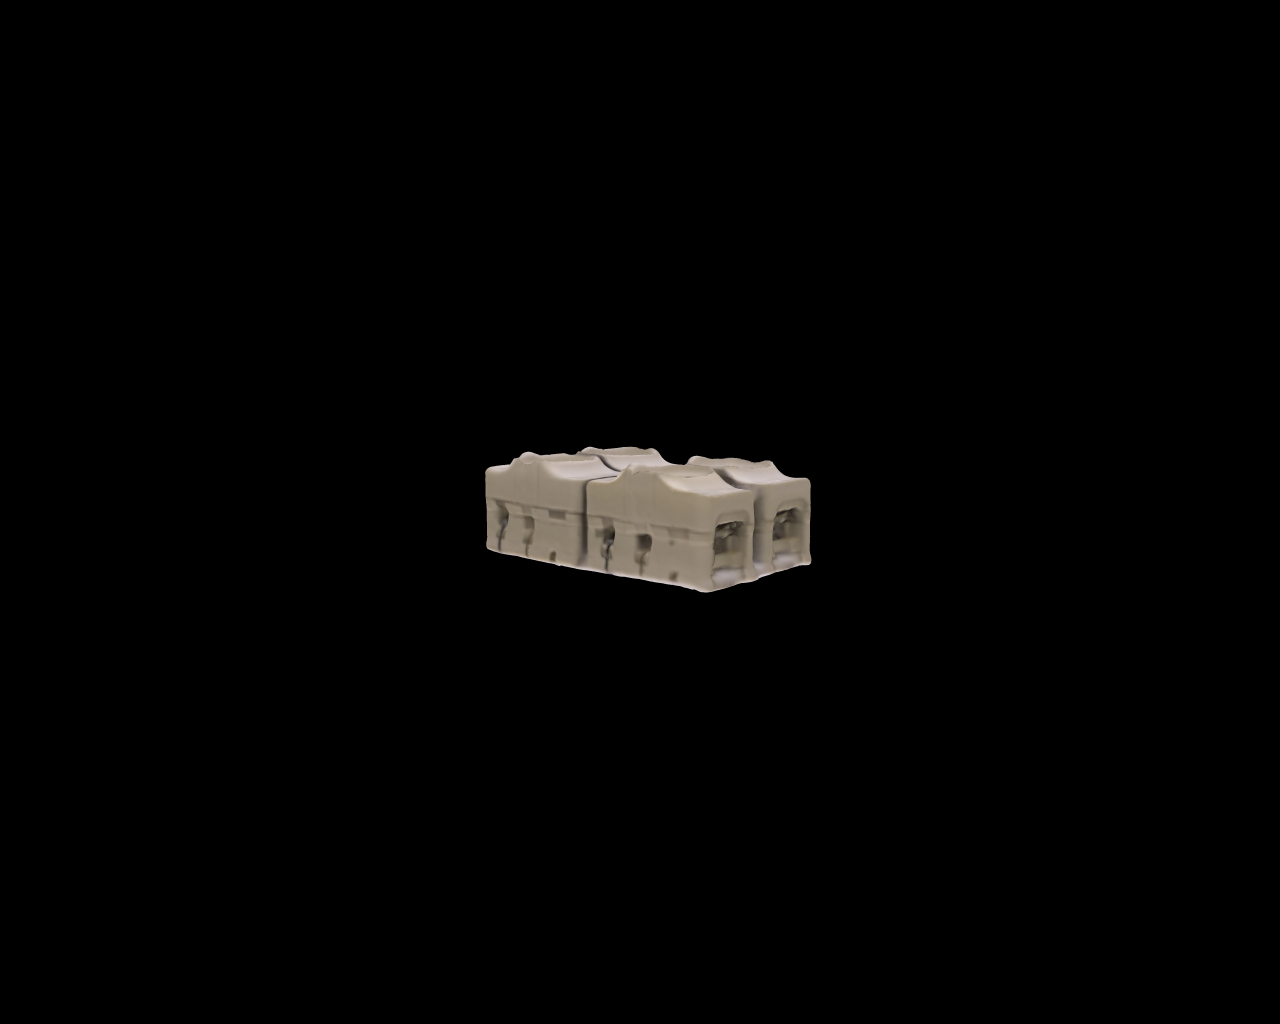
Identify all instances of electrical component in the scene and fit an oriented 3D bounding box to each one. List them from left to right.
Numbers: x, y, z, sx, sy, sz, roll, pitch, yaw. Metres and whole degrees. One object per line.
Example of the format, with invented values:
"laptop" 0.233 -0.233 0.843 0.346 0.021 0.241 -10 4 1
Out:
"electrical component" 0.001 -0.003 0.650 0.186 0.060 0.105 8 12 43
